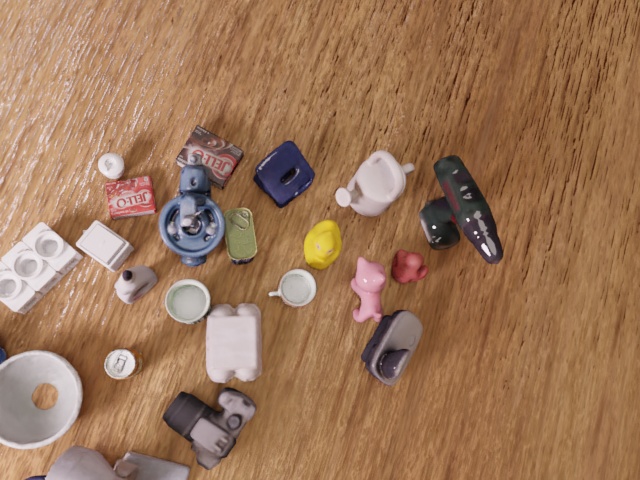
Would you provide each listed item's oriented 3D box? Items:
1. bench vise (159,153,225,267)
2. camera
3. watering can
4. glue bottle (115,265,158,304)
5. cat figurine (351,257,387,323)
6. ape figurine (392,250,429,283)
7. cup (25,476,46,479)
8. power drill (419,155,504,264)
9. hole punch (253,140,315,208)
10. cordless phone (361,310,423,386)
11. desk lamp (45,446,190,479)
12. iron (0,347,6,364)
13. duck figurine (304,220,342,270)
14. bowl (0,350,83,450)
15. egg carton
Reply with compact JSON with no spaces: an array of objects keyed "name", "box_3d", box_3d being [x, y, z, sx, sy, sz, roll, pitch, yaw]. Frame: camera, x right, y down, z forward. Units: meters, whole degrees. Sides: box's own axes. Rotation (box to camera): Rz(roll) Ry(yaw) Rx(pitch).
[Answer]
[{"name":"bench vise","box_3d":[-0.249,-0.066,1.064,0.121,0.219,0.207,-17,81,-12]},{"name":"camera","box_3d":[-0.207,0.327,1.050,0.137,0.100,0.143,35,75,-1]},{"name":"watering can","box_3d":[0.115,-0.112,1.146,0.101,0.194,0.173,41,75,1]},{"name":"glue bottle","box_3d":[-0.341,0.075,1.043,0.037,0.173,0.078,42,75,2]},{"name":"cat figurine","box_3d":[0.103,0.098,1.140,0.067,0.117,0.128,-5,79,-10]},{"name":"ape figurine","box_3d":[0.187,0.050,1.177,0.076,0.092,0.078,-34,85,-14]},{"name":"cup","box_3d":[-0.463,0.439,0.988,0.118,0.095,0.091,-31,85,-14]},{"name":"power drill","box_3d":[0.277,-0.046,1.151,0.076,0.208,0.229,-18,82,-12]},{"name":"hole punch","box_3d":[-0.069,-0.135,1.174,0.109,0.091,0.101,-43,87,-15]},{"name":"cordless phone","box_3d":[0.156,0.203,1.092,0.094,0.185,0.148,29,75,-2]},{"name":"desk lamp","box_3d":[-0.332,0.416,0.953,0.203,0.213,0.118,15,76,-6]},{"name":"iron","box_3d":[-0.623,0.281,0.971,0.119,0.141,0.258,1,78,-9]},{"name":"duck figurine","box_3d":[0.011,0.004,1.161,0.077,0.086,0.104,21,76,-4]},{"name":"bowl","box_3d":[-0.504,0.283,1.024,0.167,0.074,0.167,2,78,-9]},{"name":"egg carton","box_3d":[-0.165,0.197,1.100,0.107,0.069,0.150,-1,79,-9]}]
